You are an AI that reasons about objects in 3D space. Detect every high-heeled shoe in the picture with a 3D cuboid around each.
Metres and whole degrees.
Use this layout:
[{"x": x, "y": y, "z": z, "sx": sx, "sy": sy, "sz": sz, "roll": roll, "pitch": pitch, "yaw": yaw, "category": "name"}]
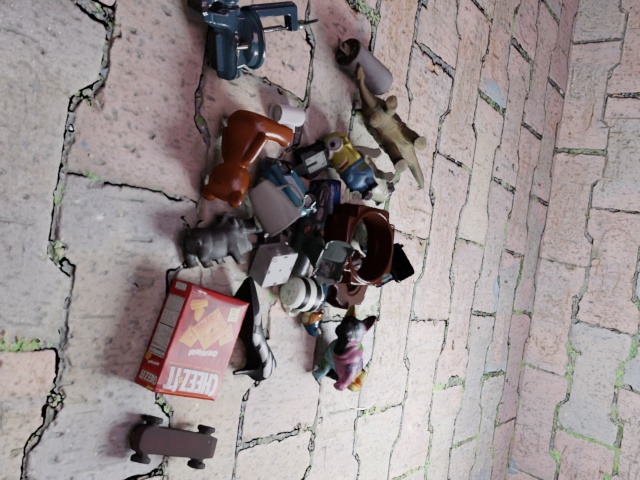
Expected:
[{"x": -0.135, "y": 0.203, "z": 1.216, "sx": 0.145, "sy": 0.086, "sz": 0.248, "roll": 2, "pitch": 100, "yaw": -54, "category": "high-heeled shoe"}]

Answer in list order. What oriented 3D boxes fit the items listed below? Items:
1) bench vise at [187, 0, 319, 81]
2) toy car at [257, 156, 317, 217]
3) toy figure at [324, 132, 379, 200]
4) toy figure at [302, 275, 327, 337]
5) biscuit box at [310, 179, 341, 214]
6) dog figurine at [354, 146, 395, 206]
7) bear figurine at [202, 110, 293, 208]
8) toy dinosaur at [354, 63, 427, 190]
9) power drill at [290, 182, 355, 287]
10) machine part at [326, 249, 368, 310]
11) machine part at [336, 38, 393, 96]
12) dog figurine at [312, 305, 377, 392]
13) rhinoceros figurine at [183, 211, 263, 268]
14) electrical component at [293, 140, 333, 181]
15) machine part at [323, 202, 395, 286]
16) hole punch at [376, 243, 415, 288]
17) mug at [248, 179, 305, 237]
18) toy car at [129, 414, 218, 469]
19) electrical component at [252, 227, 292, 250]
[{"x": -0.133, "y": -0.431, "z": 1.045, "sx": 0.240, "sy": 0.129, "sz": 0.223, "roll": -19, "pitch": 121, "yaw": -29, "category": "bench vise"}, {"x": -0.087, "y": -0.103, "z": 1.199, "sx": 0.103, "sy": 0.109, "sz": 0.161, "roll": -45, "pitch": 122, "yaw": -14, "category": "toy car"}, {"x": 0.072, "y": -0.188, "z": 1.345, "sx": 0.082, "sy": 0.180, "sz": 0.089, "roll": -41, "pitch": -179, "yaw": 7, "category": "toy figure"}, {"x": -0.017, "y": 0.168, "z": 1.365, "sx": 0.064, "sy": 0.058, "sz": 0.154, "roll": -119, "pitch": -142, "yaw": -89, "category": "toy figure"}, {"x": 0.011, "y": -0.052, "z": 1.358, "sx": 0.063, "sy": 0.059, "sz": 0.202, "roll": -9, "pitch": 104, "yaw": -50, "category": "biscuit box"}, {"x": 0.126, "y": -0.178, "z": 1.472, "sx": 0.172, "sy": 0.121, "sz": 0.190, "roll": 61, "pitch": 5, "yaw": 4, "category": "dog figurine"}, {"x": -0.152, "y": -0.158, "z": 1.094, "sx": 0.132, "sy": 0.120, "sz": 0.195, "roll": 15, "pitch": 87, "yaw": -55, "category": "bear figurine"}, {"x": 0.198, "y": -0.272, "z": 1.428, "sx": 0.105, "sy": 0.199, "sz": 0.470, "roll": -33, "pitch": 125, "yaw": 4, "category": "toy dinosaur"}, {"x": -0.003, "y": -0.004, "z": 1.232, "sx": 0.086, "sy": 0.207, "sz": 0.232, "roll": 15, "pitch": 106, "yaw": -34, "category": "power drill"}, {"x": 0.075, "y": 0.107, "z": 1.471, "sx": 0.179, "sy": 0.056, "sz": 0.179, "roll": -12, "pitch": 107, "yaw": -48, "category": "machine part"}, {"x": 0.118, "y": -0.447, "z": 1.400, "sx": 0.243, "sy": 0.079, "sz": 0.079, "roll": 23, "pitch": 79, "yaw": -51, "category": "machine part"}, {"x": 0.085, "y": 0.290, "z": 1.442, "sx": 0.191, "sy": 0.109, "sz": 0.219, "roll": 25, "pitch": 90, "yaw": -55, "category": "dog figurine"}, {"x": -0.199, "y": -0.002, "z": 1.109, "sx": 0.190, "sy": 0.073, "sz": 0.112, "roll": -17, "pitch": 100, "yaw": -46, "category": "rhinoceros figurine"}, {"x": -0.032, "y": -0.181, "z": 1.284, "sx": 0.119, "sy": 0.048, "sz": 0.074, "roll": -32, "pitch": 122, "yaw": -15, "category": "electrical component"}, {"x": 0.100, "y": 0.013, "z": 1.351, "sx": 0.201, "sy": 0.087, "sz": 0.201, "roll": 9, "pitch": 89, "yaw": -48, "category": "machine part"}, {"x": 0.207, "y": 0.077, "z": 1.618, "sx": 0.142, "sy": 0.092, "sz": 0.115, "roll": -19, "pitch": 82, "yaw": -45, "category": "hole punch"}, {"x": -0.093, "y": -0.078, "z": 1.121, "sx": 0.107, "sy": 0.109, "sz": 0.081, "roll": 52, "pitch": 17, "yaw": -9, "category": "mug"}, {"x": -0.292, "y": 0.407, "z": 1.081, "sx": 0.202, "sy": 0.053, "sz": 0.089, "roll": 30, "pitch": 63, "yaw": -45, "category": "toy car"}, {"x": -0.112, "y": -0.013, "z": 1.227, "sx": 0.102, "sy": 0.045, "sz": 0.078, "roll": 5, "pitch": 92, "yaw": -51, "category": "electrical component"}]
